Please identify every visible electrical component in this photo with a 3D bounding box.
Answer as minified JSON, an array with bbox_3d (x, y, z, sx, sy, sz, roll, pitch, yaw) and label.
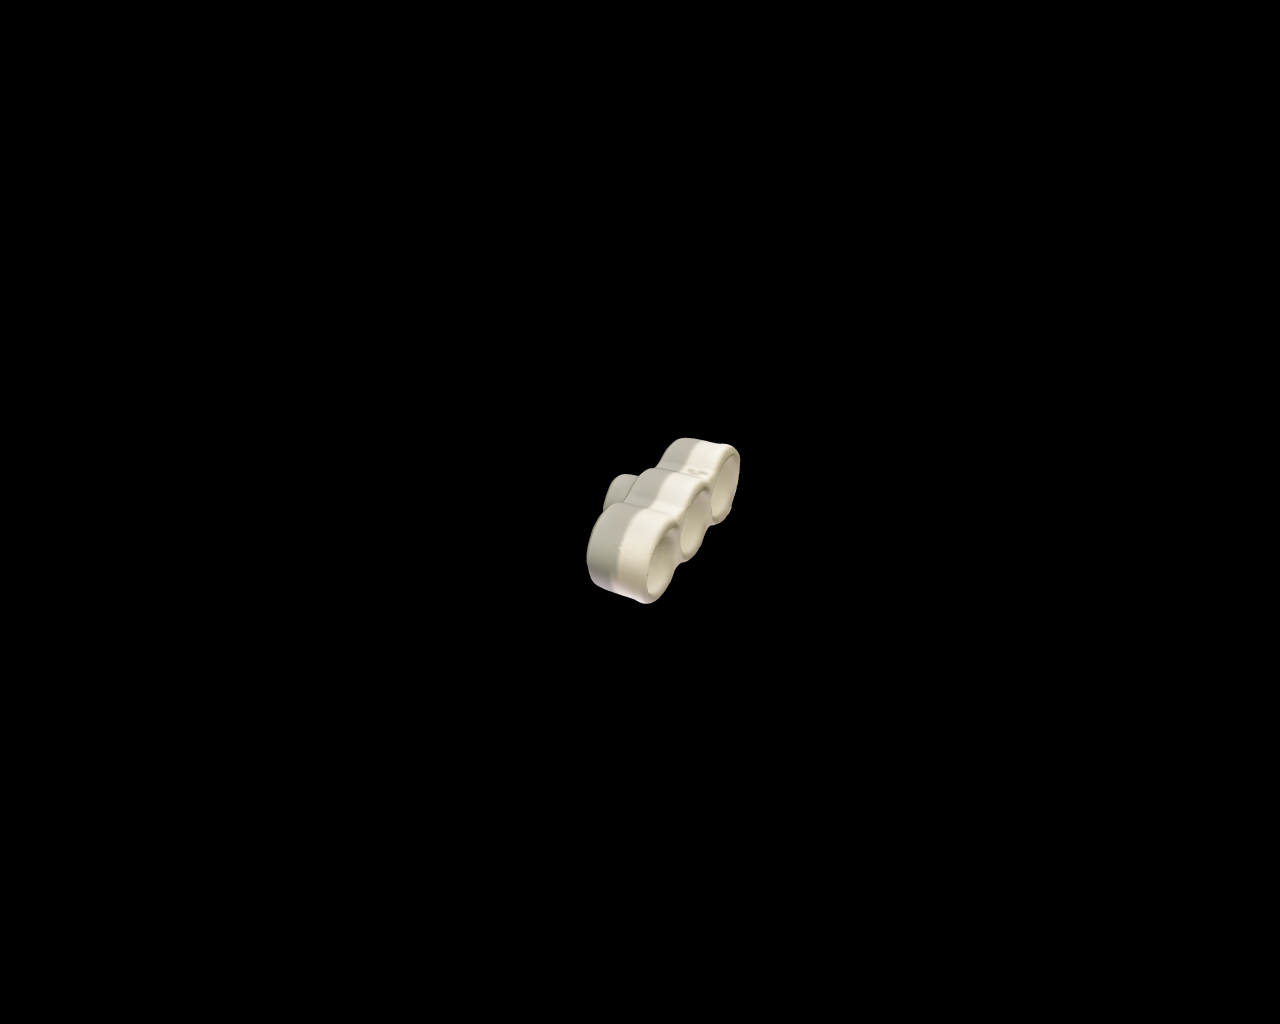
[{"bbox_3d":[0.001,-0.003,0.650,0.074,0.052,0.138,16,37,22],"label":"electrical component"}]
